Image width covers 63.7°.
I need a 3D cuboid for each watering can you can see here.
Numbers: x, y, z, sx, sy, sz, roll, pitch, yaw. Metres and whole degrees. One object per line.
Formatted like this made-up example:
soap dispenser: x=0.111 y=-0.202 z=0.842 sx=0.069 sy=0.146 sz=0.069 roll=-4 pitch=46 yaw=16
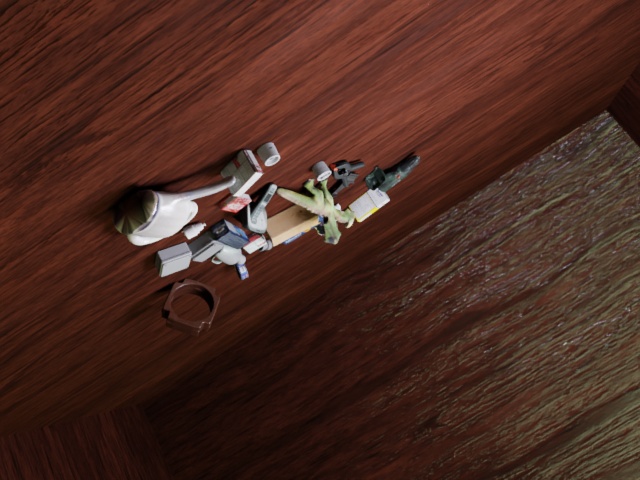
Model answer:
watering can: x=-0.411 y=-0.091 z=1.411 sx=0.345 sy=0.105 sz=0.223 roll=-35 pitch=-17 yaw=16

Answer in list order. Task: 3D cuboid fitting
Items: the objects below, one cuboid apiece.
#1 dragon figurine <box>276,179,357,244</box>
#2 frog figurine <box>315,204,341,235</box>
dragon figurine: x=0.006 y=-0.097 z=1.927 sx=0.120 sy=0.245 sz=0.413 roll=-37 pitch=-14 yaw=34
frog figurine: x=0.038 y=-0.109 z=2.242 sx=0.122 sy=0.162 sz=0.135 roll=31 pitch=-28 yaw=-7
